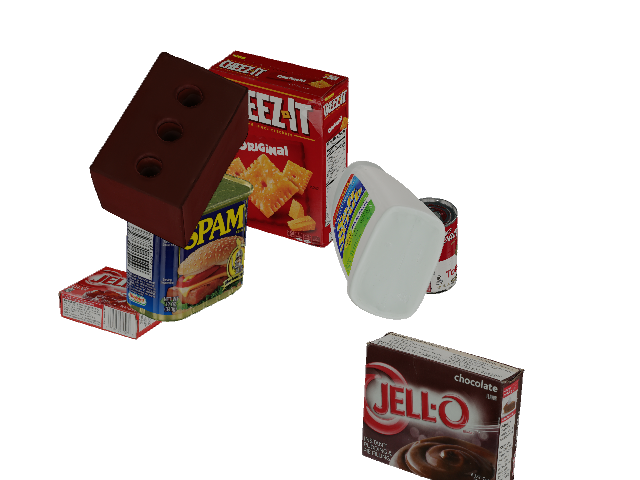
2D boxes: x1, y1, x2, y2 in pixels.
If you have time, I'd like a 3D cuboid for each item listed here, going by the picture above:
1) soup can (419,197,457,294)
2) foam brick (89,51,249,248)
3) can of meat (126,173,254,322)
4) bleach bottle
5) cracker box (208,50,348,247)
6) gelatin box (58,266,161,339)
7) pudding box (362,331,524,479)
[{"bbox_3d":[0.136,0.008,1.326,0.068,0.102,0.068,-4,34,2],"label":"soup can"},{"bbox_3d":[-0.077,-0.047,0.557,0.053,0.078,0.051,24,-21,6],"label":"foam brick"},{"bbox_3d":[-0.098,0.003,0.786,0.058,0.084,0.101,19,26,30],"label":"can of meat"},{"bbox_3d":[0.045,-0.014,1.011,0.068,0.102,0.251,19,11,-15],"label":"bleach bottle"},{"bbox_3d":[-0.052,-0.110,1.323,0.164,0.214,0.072,17,37,24],"label":"cracker box"},{"bbox_3d":[-0.188,0.056,1.003,0.089,0.030,0.073,14,24,23],"label":"gelatin box"},{"bbox_3d":[0.085,0.123,0.761,0.114,0.090,0.039,12,19,32],"label":"pudding box"}]
